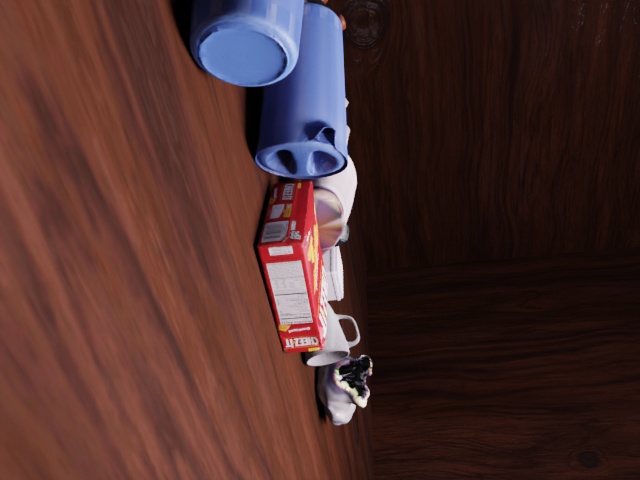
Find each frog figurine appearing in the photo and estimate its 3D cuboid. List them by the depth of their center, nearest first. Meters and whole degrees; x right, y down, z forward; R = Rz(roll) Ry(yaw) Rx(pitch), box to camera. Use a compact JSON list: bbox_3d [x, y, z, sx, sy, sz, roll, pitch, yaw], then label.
[{"bbox_3d":[0.034,0.323,1.103,0.156,0.122,0.141,-53,-144,41],"label":"frog figurine"}]

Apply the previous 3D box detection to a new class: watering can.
[{"bbox_3d":[0.003,-0.049,0.982,0.230,0.104,0.339,-70,175,-50],"label":"watering can"}]
